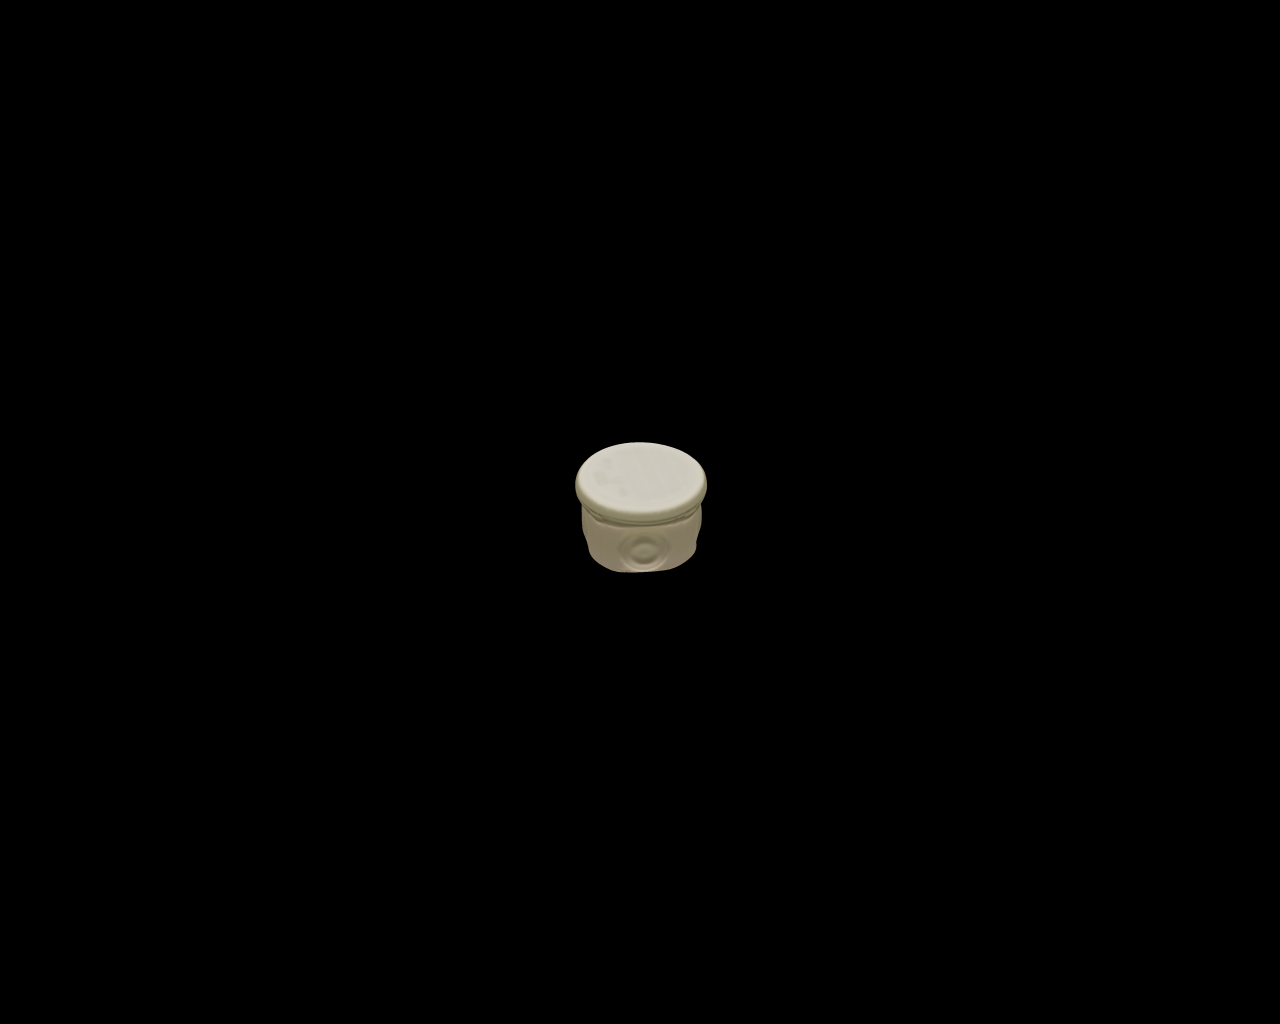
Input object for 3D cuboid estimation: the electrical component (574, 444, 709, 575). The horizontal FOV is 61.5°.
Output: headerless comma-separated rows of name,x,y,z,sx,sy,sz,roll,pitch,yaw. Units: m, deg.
electrical component,0.001,-0.003,0.650,0.080,0.050,0.080,0,36,0
